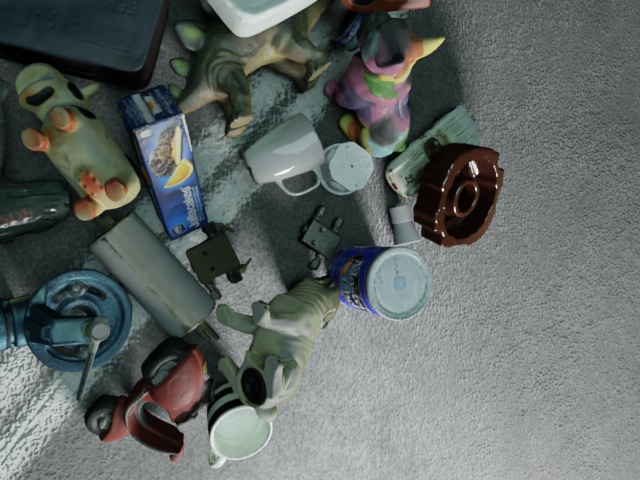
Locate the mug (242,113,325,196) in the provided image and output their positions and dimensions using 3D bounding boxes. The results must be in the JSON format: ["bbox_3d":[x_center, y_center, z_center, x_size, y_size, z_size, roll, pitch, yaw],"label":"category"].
[{"bbox_3d":[-0.053,-0.115,0.785,0.107,0.081,0.109,-25,106,-9],"label":"mug"}]

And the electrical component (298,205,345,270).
[{"bbox_3d":[-0.002,-0.003,0.831,0.063,0.021,0.094,32,79,-18],"label":"electrical component"}]

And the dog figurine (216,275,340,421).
[{"bbox_3d":[-0.033,0.142,0.752,0.190,0.121,0.172,-4,96,-48],"label":"dog figurine"}]

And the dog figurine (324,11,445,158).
[{"bbox_3d":[0.099,-0.216,0.766,0.108,0.219,0.191,-32,101,-15],"label":"dog figurine"}]

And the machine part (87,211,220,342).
[{"bbox_3d":[-0.221,0.048,0.714,0.079,0.079,0.243,-44,105,-16],"label":"machine part"}]

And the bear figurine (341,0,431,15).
[{"bbox_3d":[0.072,-0.409,0.734,0.132,0.120,0.196,-9,66,18],"label":"bear figurine"}]

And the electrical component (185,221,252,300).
[{"bbox_3d":[-0.144,0.024,0.763,0.078,0.045,0.102,-32,101,-5],"label":"electrical component"}]

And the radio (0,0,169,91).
[{"bbox_3d":[-0.312,-0.274,0.659,0.230,0.073,0.131,10,84,-11],"label":"radio"}]

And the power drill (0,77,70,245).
[{"bbox_3d":[-0.416,-0.084,0.607,0.232,0.086,0.207,-11,83,-42],"label":"power drill"}]

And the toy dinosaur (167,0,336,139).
[{"bbox_3d":[-0.073,-0.298,0.759,0.471,0.105,0.198,-42,100,-26],"label":"toy dinosaur"}]

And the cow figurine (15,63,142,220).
[{"bbox_3d":[-0.289,-0.126,0.648,0.085,0.127,0.194,-33,98,10],"label":"cow figurine"}]

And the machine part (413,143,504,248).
[{"bbox_3d":[0.224,-0.073,0.866,0.179,0.056,0.179,-20,122,-35],"label":"machine part"}]

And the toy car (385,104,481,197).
[{"bbox_3d":[0.191,-0.149,0.888,0.202,0.056,0.073,-40,104,-16],"label":"toy car"}]

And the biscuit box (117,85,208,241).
[{"bbox_3d":[-0.189,-0.087,0.668,0.059,0.202,0.063,-26,57,-18],"label":"biscuit box"}]

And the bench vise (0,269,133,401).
[{"bbox_3d":[-0.307,0.093,0.604,0.223,0.241,0.128,8,83,-38],"label":"bench vise"}]

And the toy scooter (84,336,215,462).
[{"bbox_3d":[-0.204,0.222,0.711,0.184,0.075,0.135,-41,103,7],"label":"toy scooter"}]
